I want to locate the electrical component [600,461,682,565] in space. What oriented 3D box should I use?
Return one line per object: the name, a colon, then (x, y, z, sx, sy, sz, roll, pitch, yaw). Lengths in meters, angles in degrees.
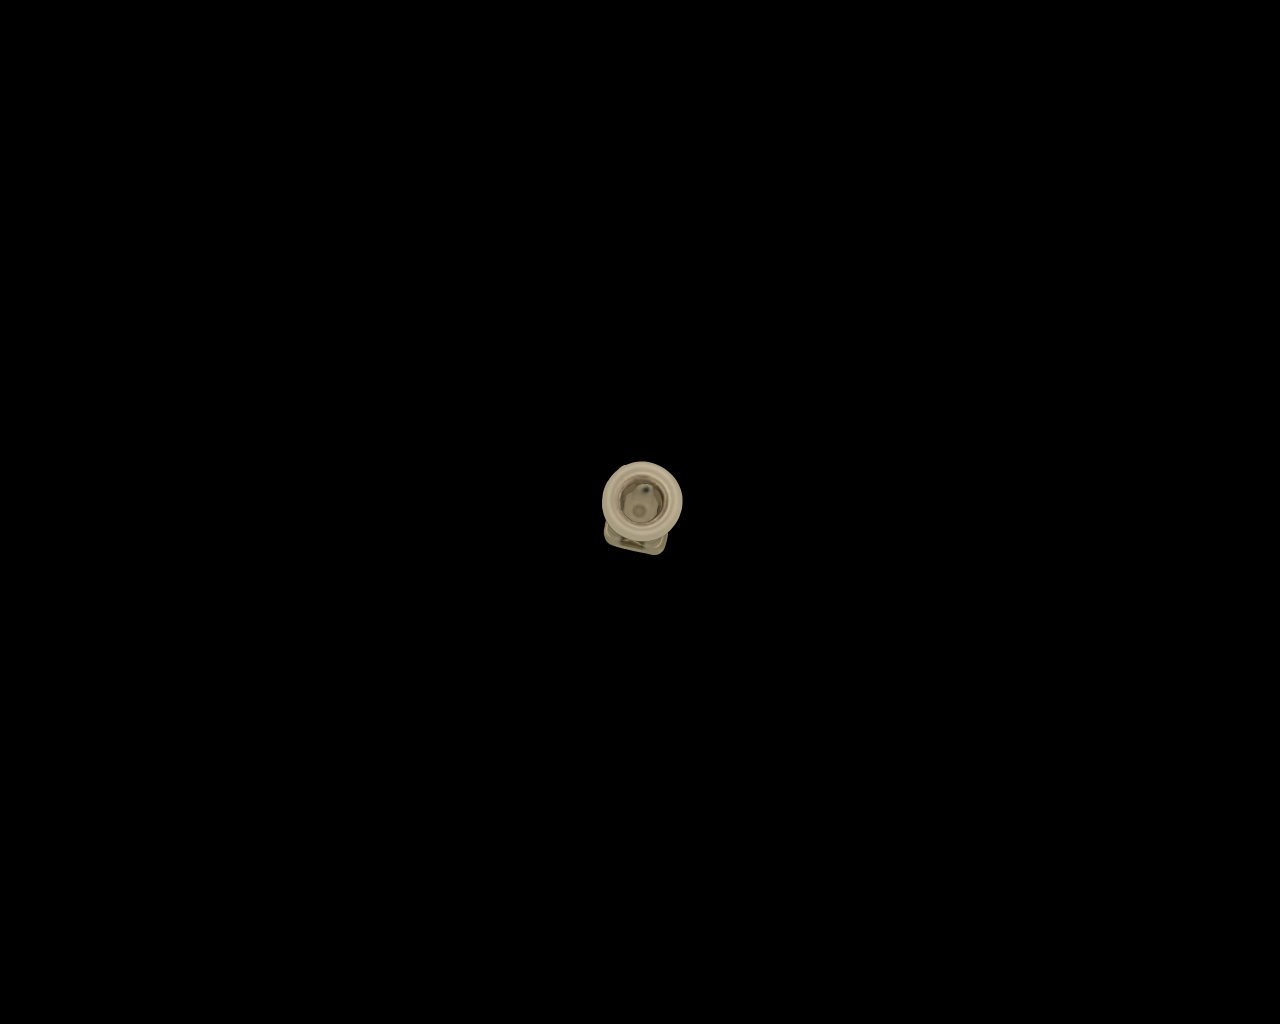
electrical component: (0.001, -0.003, 0.650, 0.048, 0.066, 0.055, 11, -11, 2)
